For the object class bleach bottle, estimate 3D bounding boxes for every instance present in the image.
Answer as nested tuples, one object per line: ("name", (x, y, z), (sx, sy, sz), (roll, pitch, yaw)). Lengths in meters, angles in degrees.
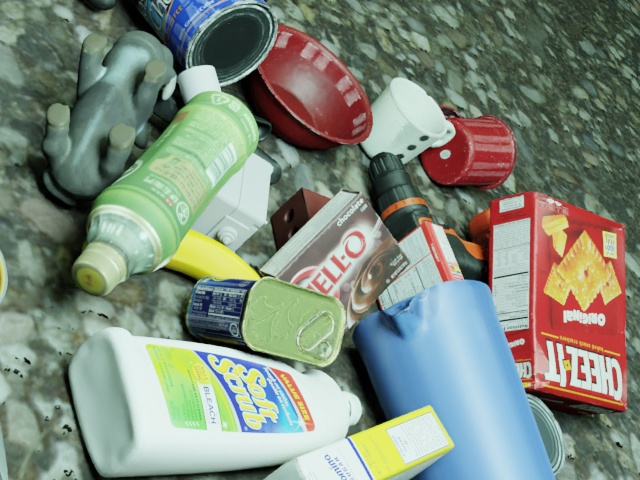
("bleach bottle", (-0.063, 0.123, 0.811), (0.250, 0.068, 0.102), (8, 52, -47))

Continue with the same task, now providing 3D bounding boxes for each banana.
("banana", (-0.119, 0.020, 0.878), (0.197, 0.037, 0.069), (11, 71, -39))

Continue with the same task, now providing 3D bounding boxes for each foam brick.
("foam brick", (-0.007, 0.001, 1.004), (0.051, 0.053, 0.078), (20, 42, -37))

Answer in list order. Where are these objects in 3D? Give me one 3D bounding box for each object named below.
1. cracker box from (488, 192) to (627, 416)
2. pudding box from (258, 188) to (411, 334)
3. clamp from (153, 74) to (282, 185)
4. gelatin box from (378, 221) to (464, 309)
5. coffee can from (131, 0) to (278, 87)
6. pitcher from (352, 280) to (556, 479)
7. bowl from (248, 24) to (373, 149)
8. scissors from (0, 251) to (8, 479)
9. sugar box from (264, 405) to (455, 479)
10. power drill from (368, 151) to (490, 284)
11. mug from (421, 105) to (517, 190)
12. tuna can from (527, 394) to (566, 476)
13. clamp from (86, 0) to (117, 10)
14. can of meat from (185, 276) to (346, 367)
("cracker box", (0.258, 0.070, 1.148), (0.163, 0.072, 0.213), (17, 69, -37))
("pudding box", (0.014, 0.024, 0.942), (0.113, 0.039, 0.090), (-47, 120, -17))
("clamp", (-0.106, -0.111, 1.005), (0.171, 0.039, 0.120), (23, 18, -29))
("gelatin box", (0.093, 0.036, 1.048), (0.030, 0.089, 0.073), (16, 45, -43))
("coffee can", (-0.121, -0.233, 1.042), (0.102, 0.103, 0.140), (-2, 46, -49))
("pitcher", (0.131, 0.169, 0.935), (0.149, 0.145, 0.243), (-5, 62, -28))
("bowl", (-0.021, -0.152, 1.139), (0.162, 0.055, 0.162), (29, 38, -26))
("scissors", (-0.245, 0.069, 0.700), (0.096, 0.016, 0.202), (21, 42, -33))
("sugar box", (0.017, 0.181, 0.813), (0.175, 0.093, 0.048), (-4, 59, -51))
("power drill", (0.142, -0.009, 1.181), (0.187, 0.057, 0.184), (6, 56, -42))
("mug", (0.171, -0.116, 1.291), (0.081, 0.093, 0.117), (-3, 60, -44))
("tuna can", (0.200, 0.196, 1.048), (0.086, 0.034, 0.086), (25, 48, -32))
("clamp", (-0.286, -0.319, 1.025), (0.209, 0.036, 0.164), (24, 40, -30))
("can of meat", (-0.045, 0.063, 0.857), (0.101, 0.084, 0.057), (19, 79, -40))
